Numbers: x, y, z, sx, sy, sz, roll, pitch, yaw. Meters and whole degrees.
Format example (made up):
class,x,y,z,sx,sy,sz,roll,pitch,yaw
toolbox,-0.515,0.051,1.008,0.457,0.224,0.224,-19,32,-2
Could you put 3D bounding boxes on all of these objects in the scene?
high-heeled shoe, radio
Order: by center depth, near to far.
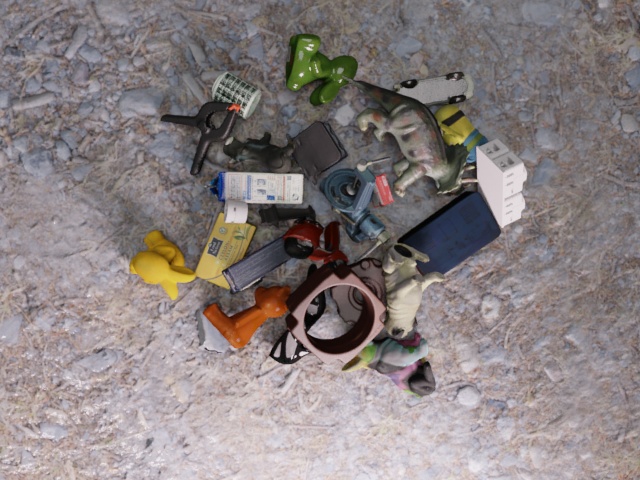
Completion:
class,x,y,z,sx,sy,sz,roll,pitch,yaw
radio,0.323,-0.009,1.339,0.229,0.073,0.131,-35,95,2
high-heeled shoe,-0.062,0.185,1.343,0.145,0.086,0.248,-3,88,11

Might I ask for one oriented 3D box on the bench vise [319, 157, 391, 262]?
class,x,y,z,sx,sy,sz,roll,pitch,yaw
bench vise,0.091,-0.094,1.253,0.129,0.240,0.224,-25,69,-21

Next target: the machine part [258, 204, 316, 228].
class,x,y,z,sx,sy,sz,roll,pitch,yaw
machine part,-0.080,-0.061,1.322,0.139,0.084,0.039,-4,118,-9

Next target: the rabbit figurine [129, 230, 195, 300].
class,x,y,z,sx,sy,sz,roll,pitch,yaw
rabbit figurine,-0.386,0.068,1.275,0.162,0.173,0.122,44,88,1

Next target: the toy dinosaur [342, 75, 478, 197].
class,x,y,z,sx,sy,sz,roll,pitch,yaw
toy dinosaur,0.220,-0.247,1.260,0.192,0.131,0.404,-26,106,25

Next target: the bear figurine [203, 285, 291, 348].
class,x,y,z,sx,sy,sz,roll,pitch,yaw
bear figurine,-0.167,0.165,1.316,0.132,0.120,0.196,41,77,18

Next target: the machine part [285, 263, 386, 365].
class,x,y,z,sx,sy,sz,roll,pitch,yaw
machine part,0.034,0.171,1.259,0.201,0.087,0.201,-45,111,-2

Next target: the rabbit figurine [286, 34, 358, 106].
class,x,y,z,sx,sy,sz,roll,pitch,yaw
rabbit figurine,0.010,-0.406,1.289,0.170,0.121,0.159,5,97,-17

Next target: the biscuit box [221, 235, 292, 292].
class,x,y,z,sx,sy,sz,roll,pitch,yaw
biscuit box,-0.133,0.049,1.292,0.203,0.059,0.062,-31,94,-28

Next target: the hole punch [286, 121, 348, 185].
class,x,y,z,sx,sy,sz,roll,pitch,yaw
hole punch,-0.004,-0.222,1.319,0.116,0.092,0.142,-30,95,24

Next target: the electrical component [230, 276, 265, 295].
class,x,y,z,sx,sy,sz,roll,pitch,yaw
electrical component,-0.178,0.107,1.335,0.063,0.094,0.021,-19,100,37

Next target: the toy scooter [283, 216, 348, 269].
class,x,y,z,sx,sy,sz,roll,pitch,yaw
toy scooter,-0.003,-0.004,1.300,0.184,0.075,0.135,26,59,-26

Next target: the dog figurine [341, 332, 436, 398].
class,x,y,z,sx,sy,sz,roll,pitch,yaw
dog figurine,0.163,0.312,1.338,0.219,0.108,0.191,-12,96,3

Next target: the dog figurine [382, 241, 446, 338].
class,x,y,z,sx,sy,sz,roll,pitch,yaw
dog figurine,0.182,0.119,1.284,0.121,0.172,0.190,5,127,-32

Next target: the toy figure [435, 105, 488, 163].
class,x,y,z,sx,sy,sz,roll,pitch,yaw
toy figure,0.352,-0.253,1.322,0.180,0.082,0.089,39,73,4

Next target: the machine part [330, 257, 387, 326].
class,x,y,z,sx,sy,sz,roll,pitch,yaw
machine part,0.112,0.134,1.349,0.179,0.056,0.179,0,95,-1

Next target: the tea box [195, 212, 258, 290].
class,x,y,z,sx,sy,sz,roll,pitch,yaw
tea box,-0.231,0.025,1.327,0.098,0.068,0.169,22,93,-3

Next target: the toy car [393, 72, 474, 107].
class,x,y,z,sx,sy,sz,roll,pitch,yaw
toy car,0.278,-0.364,1.325,0.202,0.056,0.073,-9,100,0

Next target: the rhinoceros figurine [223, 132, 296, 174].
class,x,y,z,sx,sy,sz,roll,pitch,yaw
rhinoceros figurine,-0.146,-0.203,1.290,0.191,0.112,0.073,21,135,27
